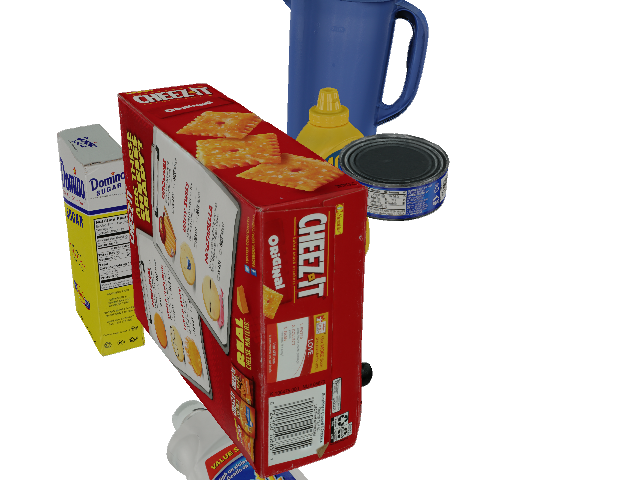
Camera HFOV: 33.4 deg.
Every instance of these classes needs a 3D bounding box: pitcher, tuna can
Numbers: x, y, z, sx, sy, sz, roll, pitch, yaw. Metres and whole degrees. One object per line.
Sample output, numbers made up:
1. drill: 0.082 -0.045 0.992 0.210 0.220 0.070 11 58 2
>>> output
1. pitcher: 0.030 -0.194 1.311 0.144 0.243 0.149 -9 29 -27
2. tuna can: 0.057 -0.050 0.833 0.086 0.034 0.086 0 32 0

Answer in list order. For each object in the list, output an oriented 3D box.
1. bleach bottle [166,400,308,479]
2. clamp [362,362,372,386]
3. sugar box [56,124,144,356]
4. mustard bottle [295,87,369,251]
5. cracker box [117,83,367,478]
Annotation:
1. bleach bottle: -0.054 0.199 0.781 0.102 0.068 0.251 -18 34 -24
2. clamp: -0.047 0.158 1.096 0.165 0.036 0.209 11 27 15
3. sugar box: -0.187 -0.001 0.907 0.048 0.176 0.093 -14 28 -23
4. mustard bottle: 0.010 -0.064 1.111 0.096 0.192 0.058 -23 32 -39
5. cracker box: -0.052 0.012 0.642 0.072 0.164 0.214 -12 27 -25
